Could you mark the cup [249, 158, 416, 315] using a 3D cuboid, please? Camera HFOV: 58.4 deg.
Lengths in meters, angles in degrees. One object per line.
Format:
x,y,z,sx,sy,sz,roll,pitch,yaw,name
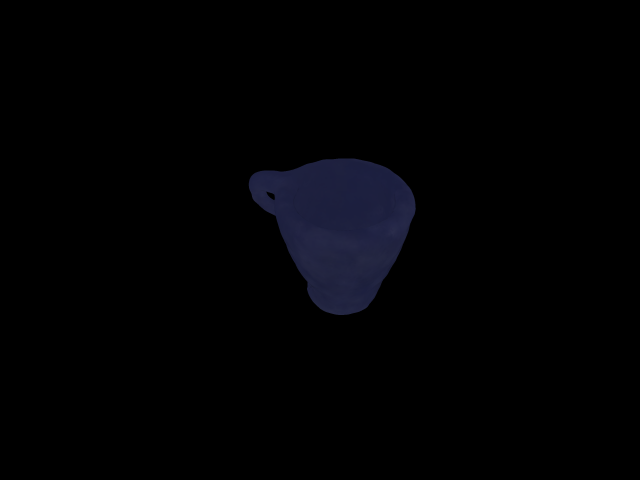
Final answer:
0.004,0.001,0.400,0.117,0.095,0.092,18,44,19,cup
